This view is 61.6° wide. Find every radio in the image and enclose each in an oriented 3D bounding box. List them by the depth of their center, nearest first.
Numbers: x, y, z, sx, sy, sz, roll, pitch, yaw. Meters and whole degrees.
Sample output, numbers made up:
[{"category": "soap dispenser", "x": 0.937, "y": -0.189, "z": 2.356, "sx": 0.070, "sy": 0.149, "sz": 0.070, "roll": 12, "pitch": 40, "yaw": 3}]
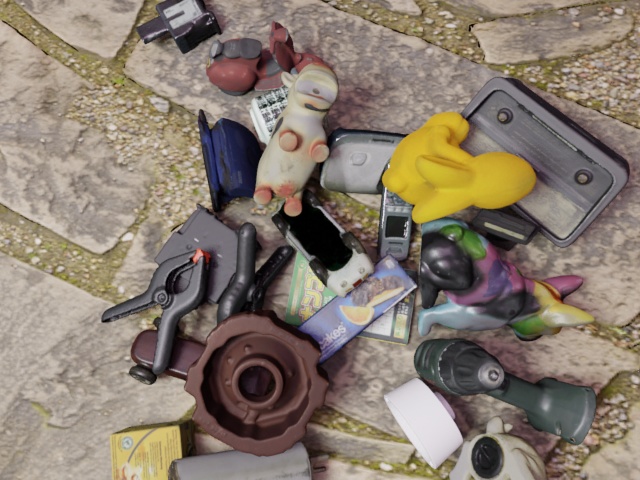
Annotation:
[{"category": "radio", "x": 0.293, "y": -0.113, "z": 0.738, "sx": 0.230, "sy": 0.073, "sz": 0.131, "roll": 42, "pitch": 122, "yaw": 12}]

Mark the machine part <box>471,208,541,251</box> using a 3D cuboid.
[{"category": "machine part", "x": 0.250, "y": -0.015, "z": 0.722, "sx": 0.084, "sy": 0.138, "sz": 0.039, "roll": 17, "pitch": 87, "yaw": 22}]

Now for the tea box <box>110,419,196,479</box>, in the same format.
[{"category": "tea box", "x": -0.217, "y": 0.333, "z": 0.714, "sx": 0.098, "sy": 0.068, "sz": 0.169, "roll": -6, "pitch": 78, "yaw": 2}]

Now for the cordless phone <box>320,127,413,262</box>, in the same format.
[{"category": "cordless phone", "x": 0.070, "y": -0.061, "z": 0.766, "sx": 0.146, "sy": 0.089, "sz": 0.184, "roll": 2, "pitch": 93, "yaw": -18}]

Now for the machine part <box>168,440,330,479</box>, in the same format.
[{"category": "machine part", "x": -0.100, "y": 0.303, "z": 0.676, "sx": 0.243, "sy": 0.079, "sz": 0.079, "roll": -1, "pitch": 78, "yaw": -25}]

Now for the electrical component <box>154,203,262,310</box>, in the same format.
[{"category": "electrical component", "x": -0.166, "y": 0.031, "z": 0.776, "sx": 0.115, "sy": 0.058, "sz": 0.134, "roll": 31, "pitch": 82, "yaw": 10}]

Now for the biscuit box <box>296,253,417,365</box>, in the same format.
[{"category": "biscuit box", "x": 0.036, "y": 0.104, "z": 0.733, "sx": 0.203, "sy": 0.063, "sz": 0.059, "roll": -40, "pitch": 82, "yaw": -1}]

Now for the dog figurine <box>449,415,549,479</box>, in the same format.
[{"category": "dog figurine", "x": 0.268, "y": 0.320, "z": 0.666, "sx": 0.190, "sy": 0.121, "sz": 0.172, "roll": 20, "pitch": 80, "yaw": -29}]

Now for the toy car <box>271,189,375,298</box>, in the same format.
[{"category": "toy car", "x": -0.002, "y": -0.002, "z": 0.745, "sx": 0.073, "sy": 0.056, "sz": 0.202, "roll": -40, "pitch": 47, "yaw": -2}]

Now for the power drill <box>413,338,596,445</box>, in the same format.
[{"category": "power drill", "x": 0.223, "y": 0.179, "z": 0.653, "sx": 0.207, "sy": 0.232, "sz": 0.086, "roll": 18, "pitch": 81, "yaw": -11}]

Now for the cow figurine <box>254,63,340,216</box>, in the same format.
[{"category": "cow figurine", "x": -0.027, "y": -0.145, "z": 0.723, "sx": 0.085, "sy": 0.194, "sz": 0.127, "roll": 14, "pitch": 38, "yaw": -17}]

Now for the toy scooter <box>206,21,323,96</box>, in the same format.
[{"category": "toy scooter", "x": -0.088, "y": -0.268, "z": 0.791, "sx": 0.184, "sy": 0.135, "sz": 0.075, "roll": 0, "pitch": 81, "yaw": 4}]

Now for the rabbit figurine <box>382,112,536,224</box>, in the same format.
[{"category": "rabbit figurine", "x": 0.173, "y": -0.086, "z": 0.665, "sx": 0.173, "sy": 0.162, "sz": 0.121, "roll": 22, "pitch": 121, "yaw": 42}]

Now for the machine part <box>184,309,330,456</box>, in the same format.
[{"category": "machine part", "x": -0.077, "y": 0.176, "z": 0.675, "sx": 0.179, "sy": 0.056, "sz": 0.179, "roll": 0, "pitch": 93, "yaw": 1}]

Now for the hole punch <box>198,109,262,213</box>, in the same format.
[{"category": "hole punch", "x": -0.125, "y": -0.108, "z": 0.776, "sx": 0.092, "sy": 0.115, "sz": 0.142, "roll": -8, "pitch": 79, "yaw": -7}]

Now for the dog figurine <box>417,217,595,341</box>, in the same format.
[{"category": "dog figurine", "x": 0.238, "y": 0.056, "z": 0.699, "sx": 0.219, "sy": 0.191, "sz": 0.108, "roll": 1, "pitch": 38, "yaw": 9}]

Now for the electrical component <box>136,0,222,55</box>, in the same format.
[{"category": "electrical component", "x": -0.227, "y": -0.340, "z": 0.856, "sx": 0.119, "sy": 0.047, "sz": 0.075, "roll": -33, "pitch": 79, "yaw": -3}]

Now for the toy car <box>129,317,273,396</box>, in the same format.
[{"category": "toy car", "x": -0.166, "y": 0.175, "z": 0.750, "sx": 0.202, "sy": 0.053, "sz": 0.089, "roll": 15, "pitch": 60, "yaw": 4}]
